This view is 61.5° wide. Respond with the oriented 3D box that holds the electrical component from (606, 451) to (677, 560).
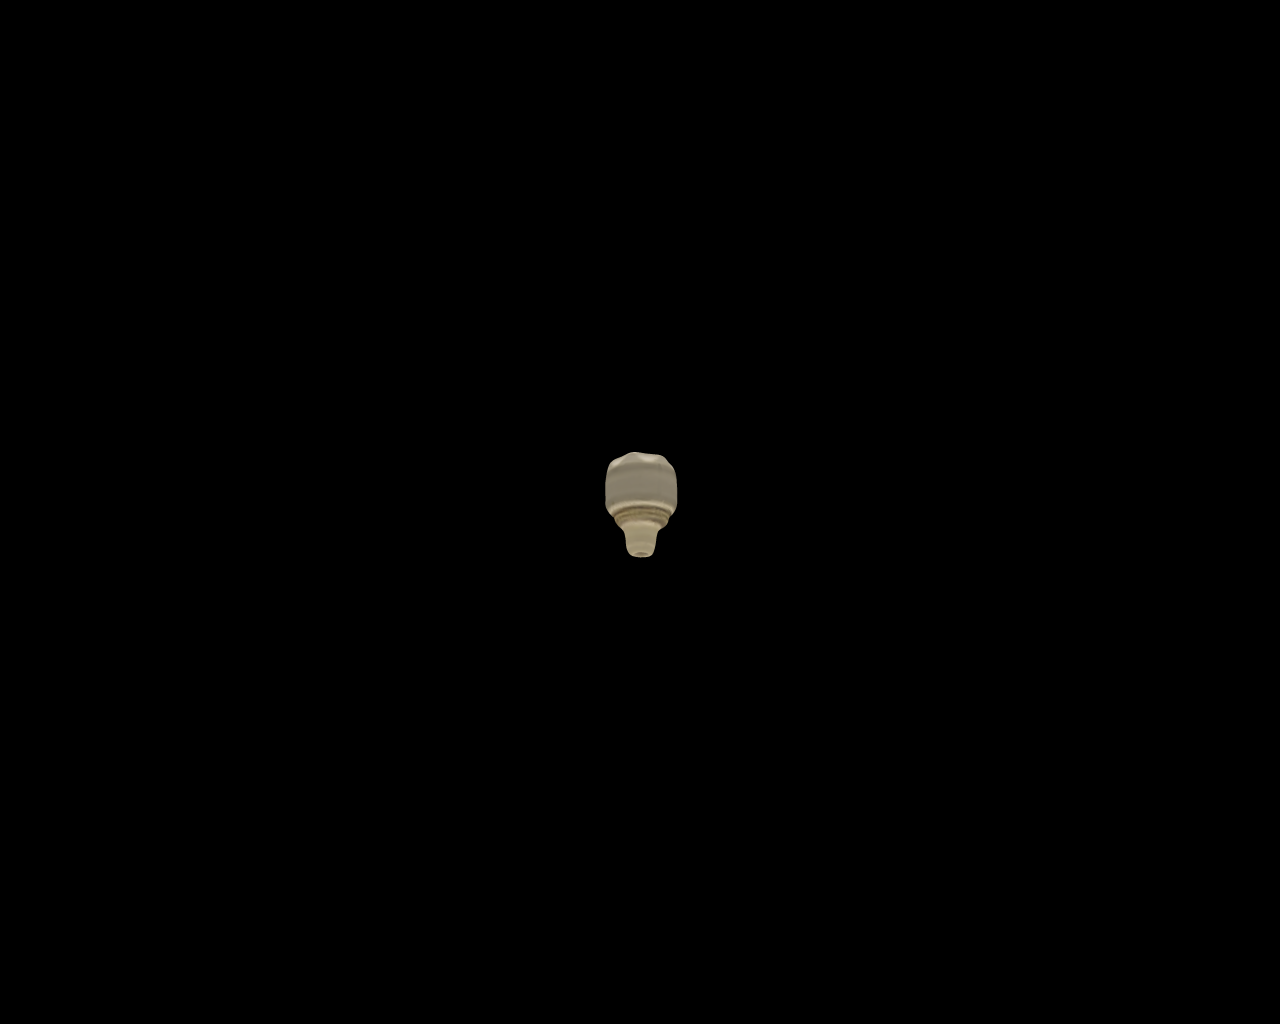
[{"bbox_3d":[0.001,-0.003,0.650,0.043,0.062,0.043,0,-19,0],"label":"electrical component"}]
